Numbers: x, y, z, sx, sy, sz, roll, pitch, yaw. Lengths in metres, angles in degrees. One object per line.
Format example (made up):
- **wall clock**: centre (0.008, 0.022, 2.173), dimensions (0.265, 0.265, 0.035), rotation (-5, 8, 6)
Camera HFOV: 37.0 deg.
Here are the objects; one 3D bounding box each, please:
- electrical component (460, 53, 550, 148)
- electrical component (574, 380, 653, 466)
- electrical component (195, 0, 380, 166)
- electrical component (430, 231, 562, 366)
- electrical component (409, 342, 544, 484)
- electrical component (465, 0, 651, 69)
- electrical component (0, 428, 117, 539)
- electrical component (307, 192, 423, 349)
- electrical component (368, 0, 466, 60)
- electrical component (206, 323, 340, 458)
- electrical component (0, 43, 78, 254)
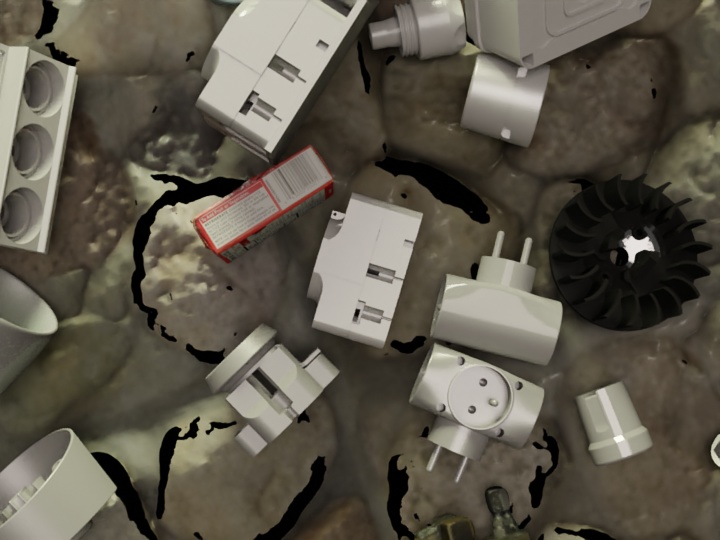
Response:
- **electrical component**: centre (0.094, -0.112, 0.705), dimensions (0.047, 0.055, 0.055), rotation (14, 86, 3)
- **electrical component**: centre (0.164, 0.099, 0.700), dimensions (0.040, 0.040, 0.046), rotation (-20, 82, -2)
- **electrical component**: centre (-0.030, -0.162, 0.663), dimensions (0.060, 0.105, 0.186), rotation (32, 89, -3)
- **electrical component**: centre (0.093, 0.015, 0.701), dimensions (0.077, 0.043, 0.079), rotation (14, 86, 0)
- **electrical component**: centre (0.068, 0.098, 0.695), dimensions (0.077, 0.044, 0.079), rotation (23, 86, 0)
- **electrical component**: centre (0.124, -0.186, 0.680), dimensions (0.113, 0.057, 0.078), rotation (-27, 130, -21)
- **electrical component**: centre (-0.201, 0.148, 0.662), dimensions (0.099, 0.099, 0.064), rotation (-43, 94, -3)
- **electrical component**: centre (0.000, 0.000, 0.697), dimensions (0.056, 0.050, 0.089), rotation (17, 86, 0)
- **electrical component**: centre (0.037, -0.160, 0.712), dimensions (0.062, 0.043, 0.043), rotation (-11, 87, -1)
- **electrical component**: centre (-0.061, 0.072, 0.688), dimensions (0.078, 0.058, 0.057), rotation (-44, 91, -3)
- **electrical component**: centre (-0.229, -0.077, 0.687), dimensions (0.063, 0.079, 0.121), rotation (7, 86, 28)
